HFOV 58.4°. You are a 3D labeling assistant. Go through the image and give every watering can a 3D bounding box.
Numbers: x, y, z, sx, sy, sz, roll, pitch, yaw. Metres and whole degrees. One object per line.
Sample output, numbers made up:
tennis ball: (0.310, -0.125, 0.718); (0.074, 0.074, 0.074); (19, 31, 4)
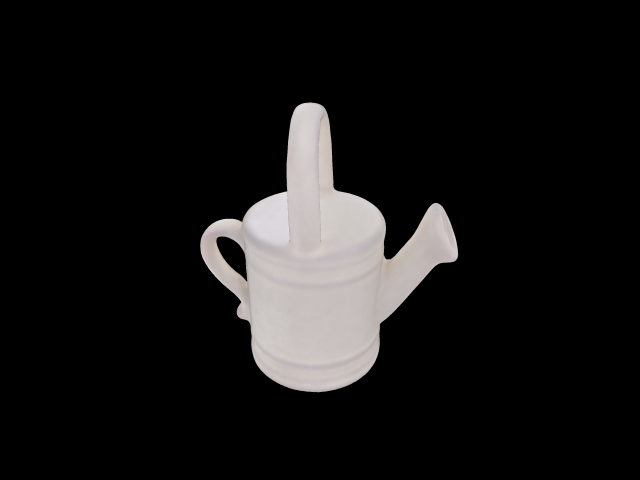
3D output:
watering can: (0.004, 0.000, 0.402); (0.173, 0.194, 0.100); (-7, 31, -11)
